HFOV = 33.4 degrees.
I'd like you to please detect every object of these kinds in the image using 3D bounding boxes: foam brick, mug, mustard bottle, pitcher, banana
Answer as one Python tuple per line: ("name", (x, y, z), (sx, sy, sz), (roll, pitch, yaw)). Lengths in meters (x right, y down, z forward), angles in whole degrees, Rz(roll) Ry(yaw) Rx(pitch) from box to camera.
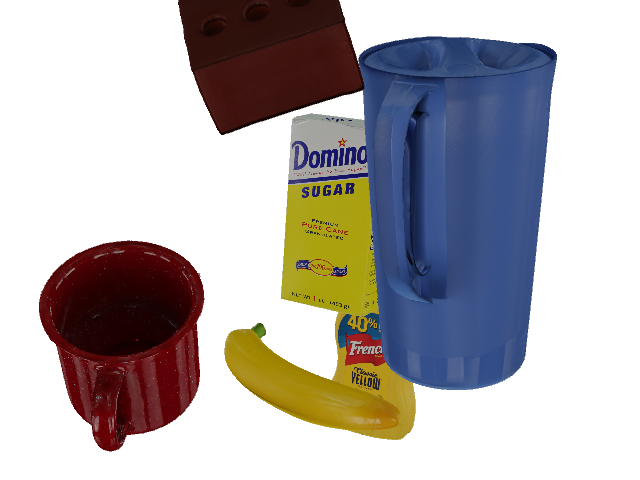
("foam brick", (-0.024, -0.097, 0.526), (0.078, 0.053, 0.051), (-18, -33, 6))
("mug", (-0.114, 0.069, 0.625), (0.093, 0.117, 0.081), (2, -45, -1))
("mustard bottle", (0.062, 0.111, 1.141), (0.096, 0.192, 0.058), (12, 14, 24))
("pitcher", (0.090, -0.017, 0.756), (0.149, 0.243, 0.145), (-8, 22, -14))
("banana", (-0.023, 0.108, 0.856), (0.069, 0.037, 0.198), (-23, 32, -30))

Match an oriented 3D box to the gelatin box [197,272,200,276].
("gelatin box", (-0.168, 0.055, 1.030), (0.073, 0.030, 0.089), (11, 31, 22))

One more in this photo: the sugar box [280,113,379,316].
("sugar box", (0.015, -0.025, 0.992), (0.093, 0.176, 0.048), (10, 17, 28))
